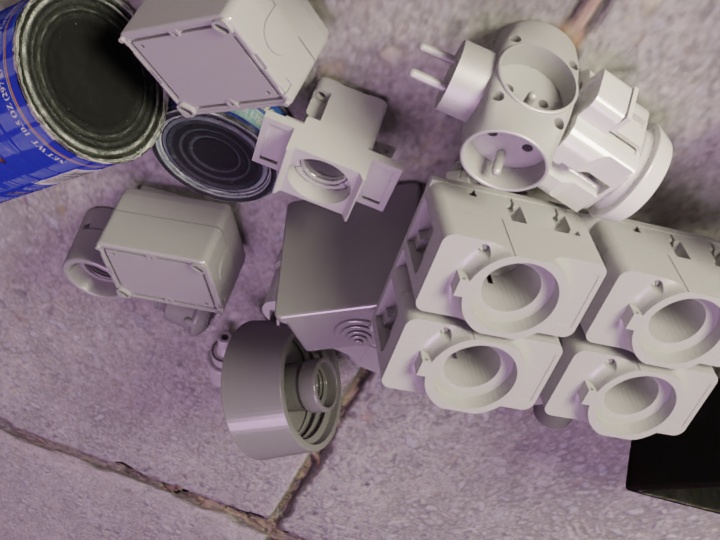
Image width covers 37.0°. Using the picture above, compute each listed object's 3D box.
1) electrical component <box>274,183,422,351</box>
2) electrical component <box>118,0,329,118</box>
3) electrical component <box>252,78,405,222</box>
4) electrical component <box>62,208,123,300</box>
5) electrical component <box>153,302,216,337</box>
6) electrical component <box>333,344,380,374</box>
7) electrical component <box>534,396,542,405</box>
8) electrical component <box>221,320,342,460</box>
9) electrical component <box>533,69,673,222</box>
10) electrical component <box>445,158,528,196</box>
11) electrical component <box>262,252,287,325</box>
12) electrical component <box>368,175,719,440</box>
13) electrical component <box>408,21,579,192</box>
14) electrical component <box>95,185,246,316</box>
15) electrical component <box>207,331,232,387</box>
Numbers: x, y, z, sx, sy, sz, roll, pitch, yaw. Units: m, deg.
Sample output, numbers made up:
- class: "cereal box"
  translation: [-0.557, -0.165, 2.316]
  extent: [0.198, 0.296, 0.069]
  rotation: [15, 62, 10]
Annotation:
- class: "electrical component"
  translation: [0.000, 0.000, 0.667]
  extent: [0.100, 0.099, 0.048]
  rotation: [-8, 144, 17]
- class: "electrical component"
  translation: [-0.074, -0.125, 0.566]
  extent: [0.096, 0.061, 0.061]
  rotation: [1, 144, 39]
- class: "electrical component"
  translation: [-0.015, -0.070, 0.607]
  extent: [0.081, 0.063, 0.042]
  rotation: [21, 146, -4]
- class: "electrical component"
  translation: [-0.187, -0.011, 0.792]
  extent: [0.055, 0.047, 0.055]
  rotation: [13, 146, 9]
- class: "electrical component"
  translation: [-0.138, 0.018, 0.814]
  extent: [0.062, 0.048, 0.048]
  rotation: [25, 147, 3]
- class: "electrical component"
  translation: [0.021, 0.038, 0.757]
  extent: [0.089, 0.050, 0.055]
  rotation: [22, 146, -5]
- class: "electrical component"
  translation: [0.123, 0.034, 0.696]
  extent: [0.109, 0.056, 0.109]
  rotation: [-15, 134, 40]
- class: "electrical component"
  translation: [-0.052, 0.089, 0.820]
  extent: [0.060, 0.108, 0.108]
  rotation: [-7, 139, 25]
- class: "electrical component"
  translation: [0.123, -0.061, 0.557]
  extent: [0.057, 0.058, 0.078]
  rotation: [31, 145, -13]
- class: "electrical component"
  translation: [0.070, -0.037, 0.619]
  extent: [0.048, 0.055, 0.066]
  rotation: [-2, 141, 29]
- class: "electrical component"
  translation: [-0.045, 0.013, 0.758]
  extent: [0.040, 0.046, 0.040]
  rotation: [13, 146, 9]
- class: "electrical component"
  translation: [0.112, 0.027, 0.588]
  extent: [0.186, 0.060, 0.105]
  rotation: [11, 125, -15]
- class: "electrical component"
  translation: [0.063, -0.088, 0.529]
  extent: [0.079, 0.077, 0.044]
  rotation: [23, 147, -5]
- class: "electrical component"
  translation: [-0.134, -0.017, 0.744]
  extent: [0.096, 0.061, 0.061]
  rotation: [10, 146, 14]
- class: "electrical component"
  translation: [-0.109, 0.072, 0.885]
  extent: [0.035, 0.035, 0.061]
  rotation: [14, 144, 7]
